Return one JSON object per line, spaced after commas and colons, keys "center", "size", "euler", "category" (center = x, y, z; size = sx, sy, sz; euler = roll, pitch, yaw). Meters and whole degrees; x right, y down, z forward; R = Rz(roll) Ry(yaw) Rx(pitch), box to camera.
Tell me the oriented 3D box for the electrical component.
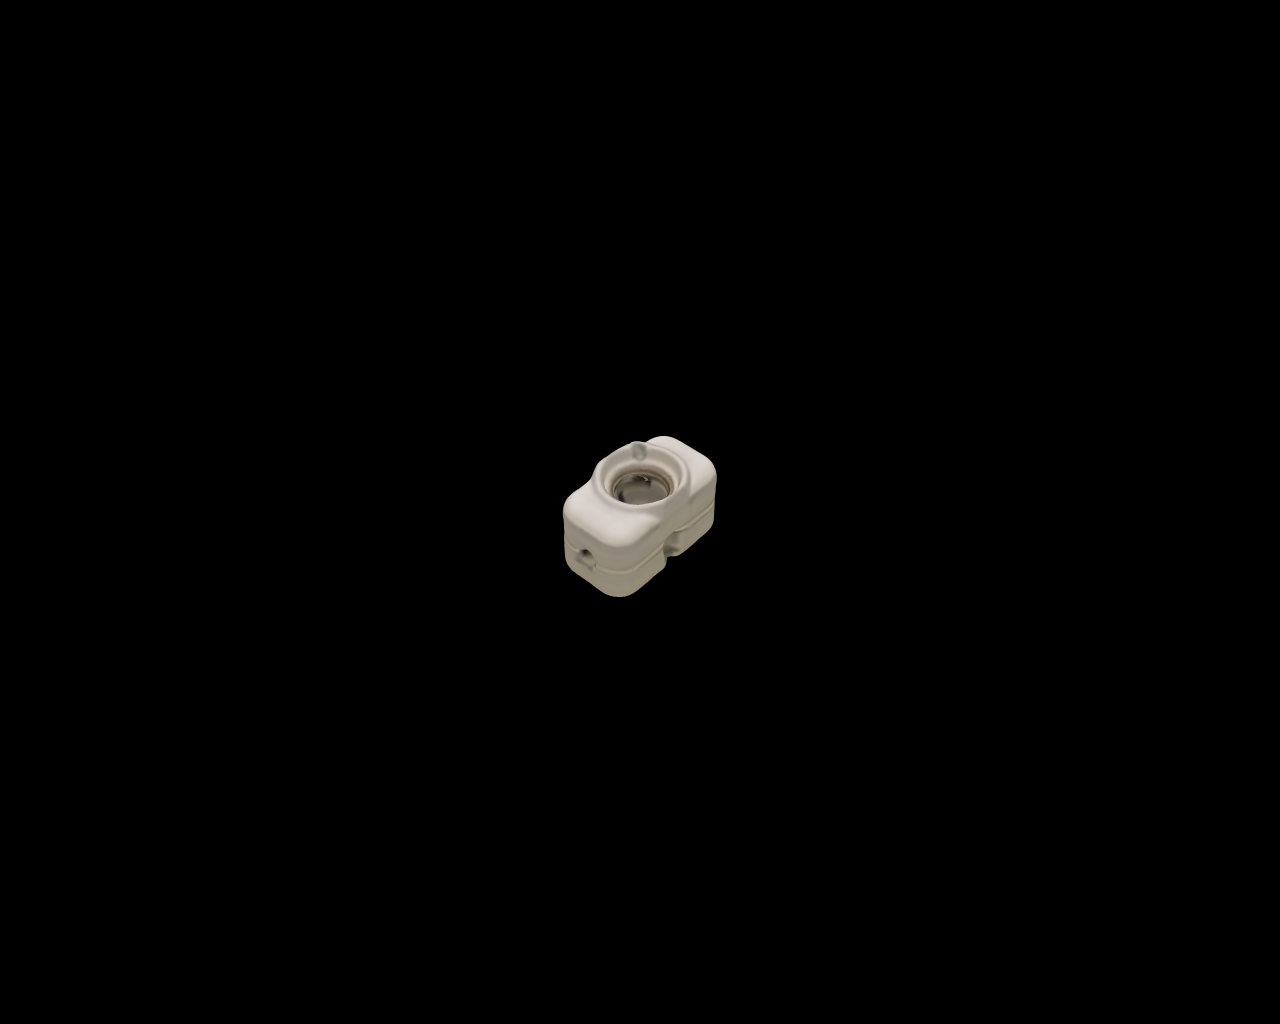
{"center": [0.001, -0.003, 0.650], "size": [0.054, 0.059, 0.095], "euler": [33, 54, 29], "category": "electrical component"}
